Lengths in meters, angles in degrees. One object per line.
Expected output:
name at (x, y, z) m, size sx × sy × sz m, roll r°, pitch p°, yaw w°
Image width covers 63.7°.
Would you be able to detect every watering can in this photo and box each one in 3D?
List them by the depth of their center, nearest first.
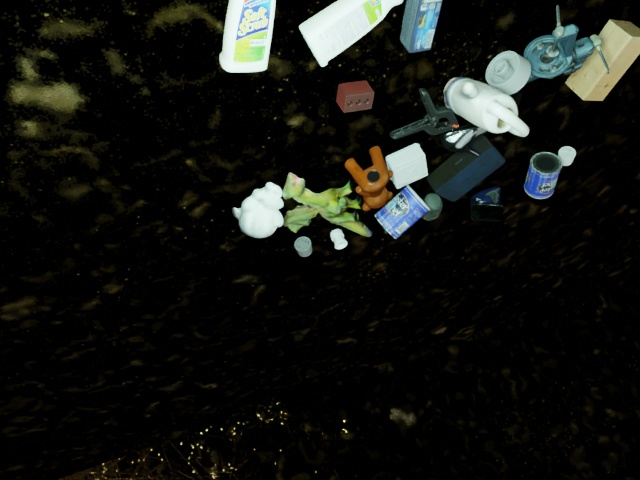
watering can at (0.404, -0.355, 1.315) m, size 0.345 × 0.228 × 0.103 m, roll 17°, pitch 111°, yaw -42°

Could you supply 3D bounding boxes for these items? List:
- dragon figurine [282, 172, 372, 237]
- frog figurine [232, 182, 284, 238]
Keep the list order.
dragon figurine at (0.005, -0.080, 1.585) m, size 0.242 × 0.125 × 0.402 m, roll -12°, pitch 146°, yaw 14°
frog figurine at (-0.154, -0.081, 1.444) m, size 0.157 × 0.126 × 0.136 m, roll -32°, pitch 127°, yaw 33°
